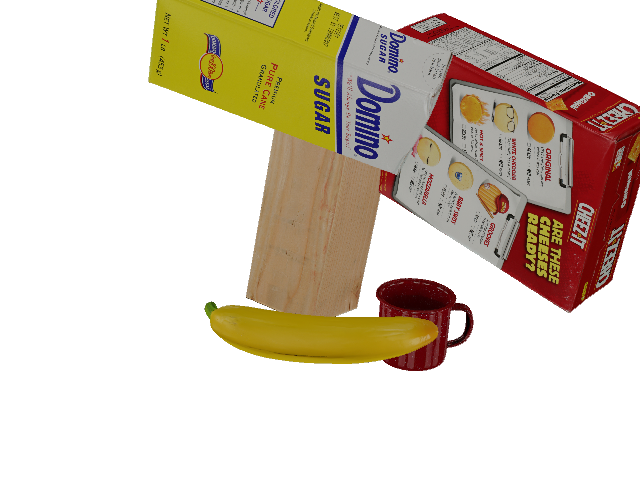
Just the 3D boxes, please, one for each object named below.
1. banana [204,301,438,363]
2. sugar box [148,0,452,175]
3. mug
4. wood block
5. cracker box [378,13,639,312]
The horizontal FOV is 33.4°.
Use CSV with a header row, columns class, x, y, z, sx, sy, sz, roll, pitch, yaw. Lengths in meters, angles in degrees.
class,x,y,z,sx,sy,sz,roll,pitch,yaw
banana,-0.006,0.071,0.856,0.198,0.037,0.069,7,29,9
sugar box,-0.016,-0.107,0.666,0.176,0.048,0.093,22,-30,0
mug,0.121,0.099,1.249,0.117,0.081,0.093,-1,22,-7
wood block,-0.002,-0.031,1.092,0.090,0.206,0.090,21,20,29
cracker box,0.150,-0.068,0.866,0.072,0.164,0.214,-29,49,-35
